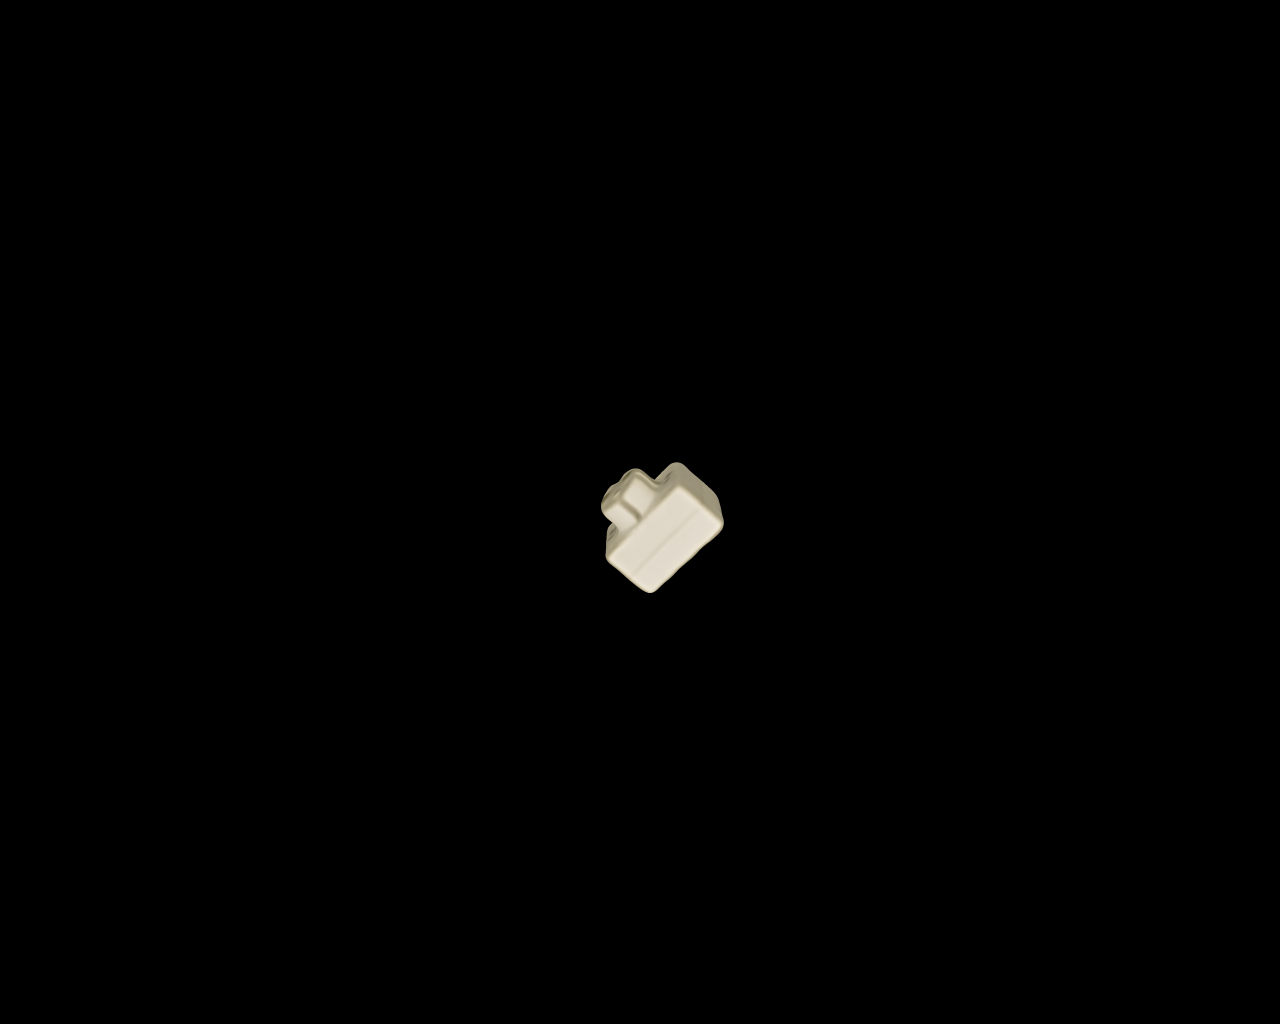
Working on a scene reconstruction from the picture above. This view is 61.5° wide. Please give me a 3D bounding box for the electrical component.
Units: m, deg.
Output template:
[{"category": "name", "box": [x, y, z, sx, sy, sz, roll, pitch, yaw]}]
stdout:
[{"category": "electrical component", "box": [0.001, -0.003, 0.650, 0.076, 0.065, 0.047, 41, 16, -14]}]
